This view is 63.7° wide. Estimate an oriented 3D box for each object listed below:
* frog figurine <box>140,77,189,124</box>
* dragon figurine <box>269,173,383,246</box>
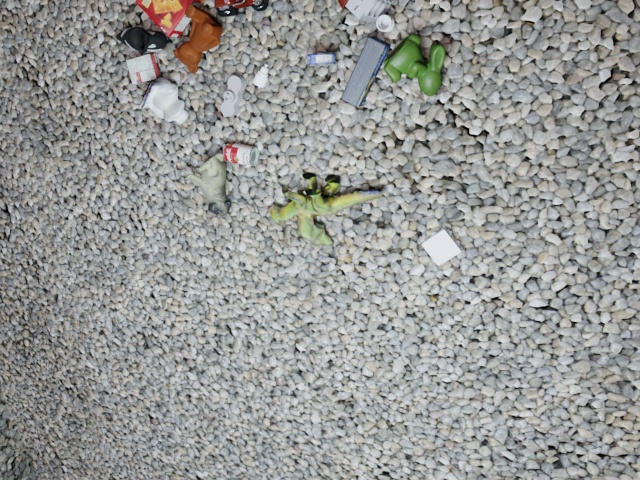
[{"bbox_3d":[-0.528,-0.482,1.789,0.158,0.125,0.136,22,110,-27],"label":"frog figurine"},{"bbox_3d":[0.005,-0.086,1.713,0.411,0.125,0.237,11,128,19],"label":"dragon figurine"}]
